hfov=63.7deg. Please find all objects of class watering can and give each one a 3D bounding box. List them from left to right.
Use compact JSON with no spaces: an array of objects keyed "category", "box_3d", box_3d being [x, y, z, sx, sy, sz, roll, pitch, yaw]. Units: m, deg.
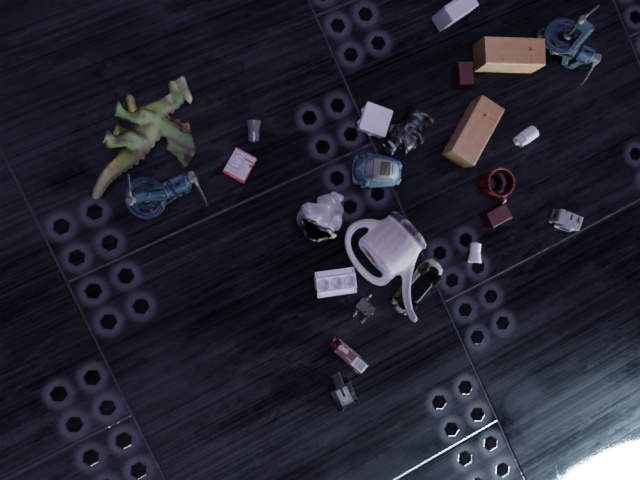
[{"category":"watering can","box_3d":[0.234,0.060,1.577,0.225,0.103,0.349,-41,84,-7]}]

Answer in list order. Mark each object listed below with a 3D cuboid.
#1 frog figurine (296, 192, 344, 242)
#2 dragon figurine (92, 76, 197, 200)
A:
[{"category":"frog figurine","box_3d":[0.005,-0.079,1.568,0.137,0.120,0.163,19,52,-1]},{"category":"dragon figurine","box_3d":[-0.477,-0.282,1.479,0.242,0.122,0.411,16,88,-17]}]
